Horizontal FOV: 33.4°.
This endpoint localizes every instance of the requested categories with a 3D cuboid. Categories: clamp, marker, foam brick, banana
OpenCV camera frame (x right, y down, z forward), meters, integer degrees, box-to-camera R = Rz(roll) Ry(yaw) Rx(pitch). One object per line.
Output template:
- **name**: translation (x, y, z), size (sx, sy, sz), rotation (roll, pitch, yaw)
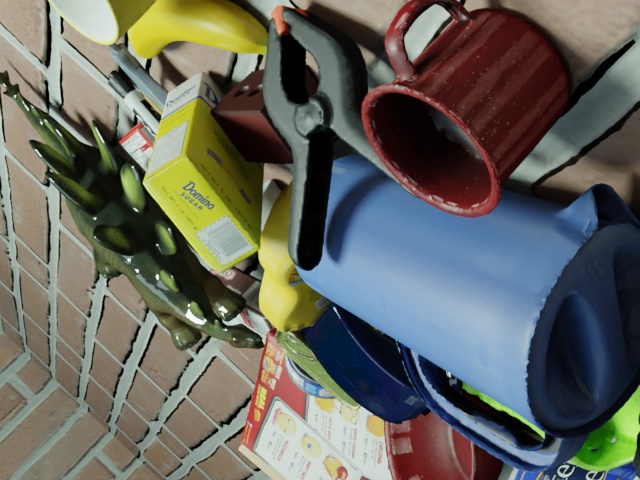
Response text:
- **clamp**: translation (-0.001, -0.068, 0.690), size (0.039, 0.120, 0.171), rotation (8, -129, -53)
- **marker**: translation (-0.156, -0.112, 0.994), size (0.121, 0.020, 0.020), rotation (49, 159, 7)
- **foam brick**: translation (-0.034, -0.092, 0.795), size (0.078, 0.053, 0.051), rotation (7, 138, 55)
- **banana**: translation (-0.102, -0.159, 0.813), size (0.198, 0.037, 0.069), rotation (17, 145, 48)

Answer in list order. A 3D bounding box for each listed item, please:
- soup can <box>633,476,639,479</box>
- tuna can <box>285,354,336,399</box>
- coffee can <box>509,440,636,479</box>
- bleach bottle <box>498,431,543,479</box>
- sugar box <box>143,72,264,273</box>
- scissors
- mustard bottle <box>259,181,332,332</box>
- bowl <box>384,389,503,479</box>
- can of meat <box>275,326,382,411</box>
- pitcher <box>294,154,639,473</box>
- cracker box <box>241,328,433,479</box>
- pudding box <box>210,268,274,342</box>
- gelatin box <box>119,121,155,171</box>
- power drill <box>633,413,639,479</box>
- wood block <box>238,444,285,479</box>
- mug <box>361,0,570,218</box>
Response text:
- **soup can**: translation (0.265, 0.197, 0.726), size (0.102, 0.068, 0.069), rotation (18, 166, -20)
- **tuna can**: translation (0.009, 0.109, 1.039), size (0.086, 0.086, 0.034), rotation (36, 155, 17)
- **coffee can**: translation (0.228, 0.217, 0.833), size (0.102, 0.102, 0.141), rotation (52, 156, -21)
- **bleach bottle**: translation (0.177, 0.241, 1.019), size (0.102, 0.068, 0.251), rotation (38, 155, 12)
- **sugar box**: translation (-0.084, -0.058, 0.826), size (0.093, 0.048, 0.176), rotation (53, -162, -25)
- **scissors**: translation (-0.152, -0.142, 0.899), size (0.096, 0.016, 0.201), rotation (39, 172, 37)
- **mustard bottle**: translation (-0.006, 0.001, 0.854), size (0.058, 0.096, 0.192), rotation (47, 160, 20)
- **bowl**: translation (0.116, 0.177, 0.943), size (0.162, 0.055, 0.162), rotation (179, 90, -67)
- **can of meat**: translation (0.024, 0.090, 0.980), size (0.102, 0.083, 0.057), rotation (40, 158, 9)
- **pitcher**: translation (0.090, 0.031, 0.697), size (0.243, 0.149, 0.145), rotation (24, 162, 47)
- **cracker box**: translation (0.027, 0.201, 1.114), size (0.214, 0.071, 0.164), rotation (32, 126, 26)
- **pudding box**: translation (-0.073, 0.081, 1.192), size (0.114, 0.039, 0.090), rotation (27, 153, 39)
- **gelatin box**: translation (-0.150, -0.080, 1.047), size (0.089, 0.030, 0.073), rotation (49, 159, -12)
- **power drill**: translation (0.273, 0.119, 0.603), size (0.188, 0.057, 0.184), rotation (28, 140, 28)
- **wood block**: translation (0.018, 0.275, 1.275), size (0.206, 0.091, 0.090), rotation (37, -170, 15)
- **mug**: translation (0.077, -0.082, 0.586), size (0.093, 0.081, 0.117), rotation (6, 137, 57)
